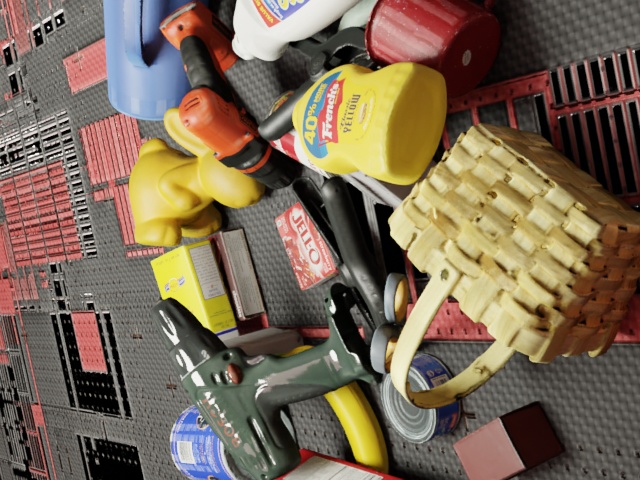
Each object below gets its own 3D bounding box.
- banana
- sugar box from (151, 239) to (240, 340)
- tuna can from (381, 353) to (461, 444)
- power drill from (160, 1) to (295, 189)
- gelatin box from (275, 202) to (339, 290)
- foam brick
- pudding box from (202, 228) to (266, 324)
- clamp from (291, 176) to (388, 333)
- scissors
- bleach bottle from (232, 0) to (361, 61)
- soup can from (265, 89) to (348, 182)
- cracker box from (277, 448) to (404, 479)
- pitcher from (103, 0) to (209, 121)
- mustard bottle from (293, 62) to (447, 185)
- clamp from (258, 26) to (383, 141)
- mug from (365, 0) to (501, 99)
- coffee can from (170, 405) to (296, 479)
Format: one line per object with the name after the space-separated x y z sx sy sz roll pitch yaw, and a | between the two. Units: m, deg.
0.025 0.185 1.166 0.198 0.037 0.070 53 136 16 | banana
-0.145 0.096 1.300 0.094 0.048 0.176 -23 82 53 | sugar box
0.099 0.159 1.066 0.086 0.033 0.086 23 119 49 | tuna can
-0.100 -0.155 1.159 0.057 0.184 0.188 -31 56 15 | power drill
-0.008 0.001 1.162 0.073 0.030 0.089 -33 74 53 | gelatin box
0.169 0.188 0.965 0.078 0.052 0.051 -47 64 50 | foam brick
-0.117 0.049 1.319 0.090 0.039 0.113 -23 83 54 | pudding box
0.033 0.022 1.073 0.210 0.036 0.165 64 172 -15 | clamp
0.077 0.072 0.978 0.016 0.201 0.096 9 96 15 | scissors
-0.015 -0.228 0.976 0.251 0.067 0.102 -35 76 56 | bleach bottle
0.000 -0.106 1.084 0.102 0.068 0.068 33 126 44 | soup can
0.051 0.320 1.128 0.214 0.072 0.164 3 120 53 | cracker box
-0.193 -0.262 1.237 0.145 0.149 0.243 37 133 39 | pitcher
0.029 -0.104 0.920 0.192 0.058 0.096 15 91 60 | mustard bottle
0.006 -0.170 1.027 0.172 0.039 0.120 -15 68 41 | clamp
0.106 -0.182 0.909 0.082 0.093 0.117 39 94 34 | mug
-0.110 0.252 1.324 0.141 0.102 0.103 -13 90 55 | coffee can
